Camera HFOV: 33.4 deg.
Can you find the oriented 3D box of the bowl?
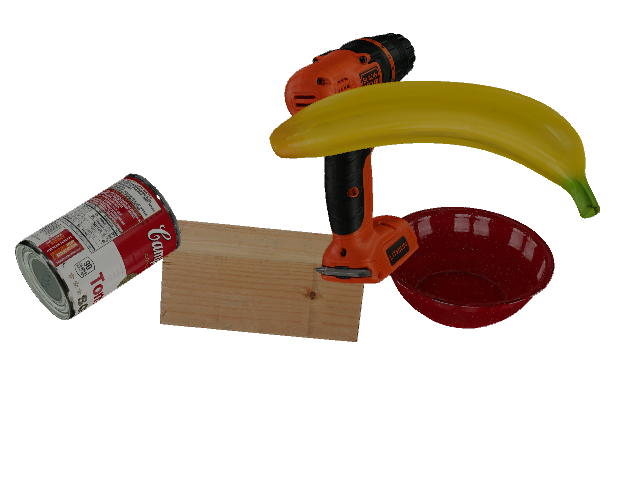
[{"bbox_3d":[0.133,0.033,0.996,0.162,0.055,0.162,1,35,-1],"label":"bowl"}]

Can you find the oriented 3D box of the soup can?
[{"bbox_3d":[-0.163,0.004,0.785,0.102,0.068,0.069,-36,20,-30],"label":"soup can"}]

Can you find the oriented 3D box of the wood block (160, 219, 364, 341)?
[{"bbox_3d":[-0.059,0.042,1.128,0.206,0.091,0.090,6,19,-1],"label":"wood block"}]

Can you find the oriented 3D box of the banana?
[{"bbox_3d":[0.071,-0.065,0.634,0.198,0.069,0.037,11,-35,11],"label":"banana"}]

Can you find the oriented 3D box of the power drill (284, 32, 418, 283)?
[{"bbox_3d":[0.037,-0.071,0.882,0.057,0.187,0.184,1,20,30],"label":"power drill"}]
